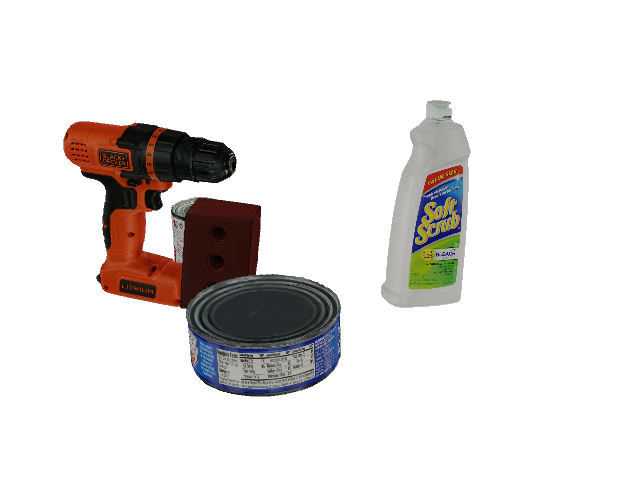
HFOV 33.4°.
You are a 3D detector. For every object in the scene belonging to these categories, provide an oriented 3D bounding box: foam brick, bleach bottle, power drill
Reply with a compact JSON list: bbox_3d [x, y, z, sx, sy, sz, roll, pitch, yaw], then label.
[{"bbox_3d":[-0.077,0.011,0.831,0.053,0.078,0.051,6,14,4],"label":"foam brick"},{"bbox_3d":[0.132,-0.046,1.320,0.102,0.251,0.068,-4,17,-17],"label":"bleach bottle"},{"bbox_3d":[-0.167,-0.028,1.085,0.185,0.188,0.057,11,29,21],"label":"power drill"}]

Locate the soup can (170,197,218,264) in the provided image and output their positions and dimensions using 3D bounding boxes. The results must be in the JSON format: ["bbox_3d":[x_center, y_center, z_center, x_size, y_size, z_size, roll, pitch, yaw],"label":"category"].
[{"bbox_3d":[-0.150,0.005,1.329,0.068,0.102,0.068,-1,25,0],"label":"soup can"}]

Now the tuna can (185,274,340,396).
[{"bbox_3d":[-0.031,0.052,0.595,0.086,0.034,0.086,-2,23,1],"label":"tuna can"}]
